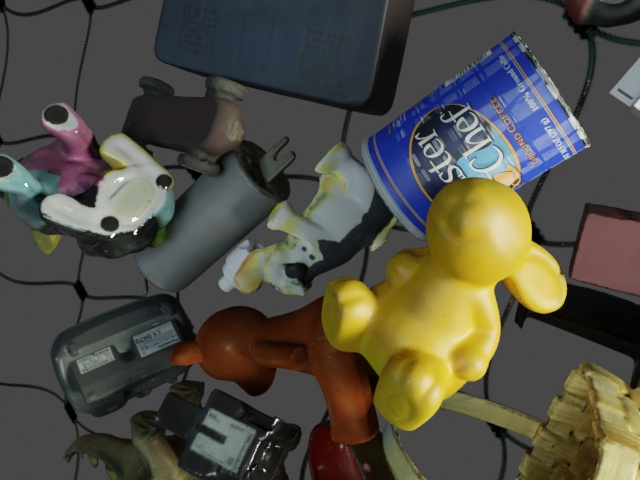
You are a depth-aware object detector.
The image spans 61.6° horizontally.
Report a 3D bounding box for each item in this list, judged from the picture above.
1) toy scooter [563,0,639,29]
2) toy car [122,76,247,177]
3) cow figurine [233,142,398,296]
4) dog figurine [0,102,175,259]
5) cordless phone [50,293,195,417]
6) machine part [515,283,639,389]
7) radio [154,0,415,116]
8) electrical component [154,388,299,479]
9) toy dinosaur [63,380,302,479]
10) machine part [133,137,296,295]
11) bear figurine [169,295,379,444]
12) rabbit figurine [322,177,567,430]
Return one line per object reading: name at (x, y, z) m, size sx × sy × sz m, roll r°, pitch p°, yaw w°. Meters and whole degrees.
toy scooter at (0.193, -0.255, 0.384) m, size 0.135 × 0.075 × 0.183 m, roll 23°, pitch 111°, yaw 21°
toy car at (-0.142, -0.116, 0.540) m, size 0.202 × 0.053 × 0.089 m, roll 15°, pitch 89°, yaw 46°
cow figurine at (-0.002, -0.001, 0.498) m, size 0.098 × 0.068 × 0.167 m, roll 39°, pitch 98°, yaw -4°
dog figurine at (-0.252, -0.035, 0.565) m, size 0.191 × 0.108 × 0.219 m, roll 31°, pitch 155°, yaw -10°
cordless phone at (-0.216, 0.153, 0.623) m, size 0.089 × 0.146 × 0.184 m, roll 56°, pitch 153°, yaw 25°
machine part at (0.224, 0.067, 0.420) m, size 0.139 × 0.084 × 0.039 m, roll 23°, pitch 138°, yaw 32°
radio at (-0.035, -0.203, 0.496) m, size 0.230 × 0.073 × 0.131 m, roll 18°, pitch 104°, yaw 20°
electrical component at (-0.088, 0.175, 0.474) m, size 0.119 × 0.047 × 0.075 m, roll 9°, pitch 65°, yaw 30°
toy dinosaur at (-0.153, 0.269, 0.597) m, size 0.472 × 0.105 × 0.198 m, roll 9°, pitch 104°, yaw 35°
machine part at (-0.114, -0.022, 0.554) m, size 0.243 × 0.079 × 0.079 m, roll -39°, pitch 81°, yaw 25°
bear figurine at (-0.035, 0.118, 0.516) m, size 0.196 × 0.120 × 0.132 m, roll -19°, pitch 93°, yaw 27°
rabbit figurine at (0.103, 0.034, 0.388) m, size 0.122 × 0.162 × 0.173 m, roll 56°, pitch 141°, yaw 45°
